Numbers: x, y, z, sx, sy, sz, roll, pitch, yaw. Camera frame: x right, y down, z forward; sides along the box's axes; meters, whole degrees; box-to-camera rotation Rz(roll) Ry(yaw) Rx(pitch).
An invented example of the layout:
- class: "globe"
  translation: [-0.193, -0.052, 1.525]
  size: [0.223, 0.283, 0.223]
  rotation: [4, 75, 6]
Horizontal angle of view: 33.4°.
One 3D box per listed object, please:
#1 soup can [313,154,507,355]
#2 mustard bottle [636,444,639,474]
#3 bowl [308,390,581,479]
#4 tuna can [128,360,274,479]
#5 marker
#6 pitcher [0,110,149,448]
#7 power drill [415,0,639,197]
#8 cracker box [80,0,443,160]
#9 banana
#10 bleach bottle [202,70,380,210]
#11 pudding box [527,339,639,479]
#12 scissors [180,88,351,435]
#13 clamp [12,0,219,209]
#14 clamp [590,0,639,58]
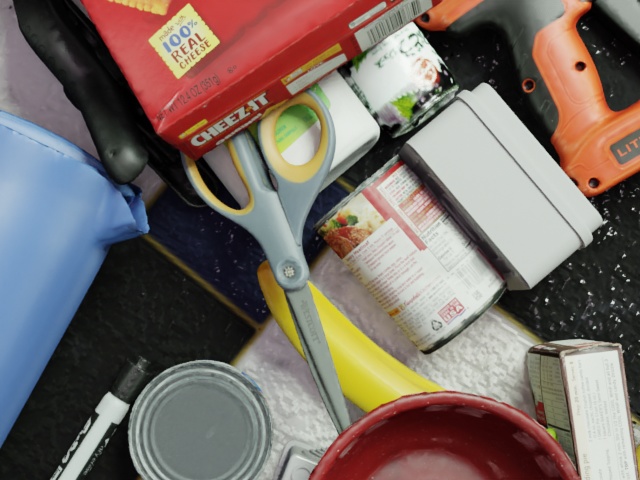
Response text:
- class: "soup can"
  translation: [0.054, 0.009, 0.636]
  size: [0.068, 0.068, 0.102]
  rotation: [-41, 89, -4]
- class: "mustard bottle"
  translation: [0.254, 0.079, 0.623]
  size: [0.058, 0.096, 0.191]
  rotation: [35, 86, 1]
- class: "bowl"
  translation: [0.064, 0.162, 0.584]
  size: [0.162, 0.055, 0.162]
  rotation: [0, 85, -5]
- class: "tuna can"
  translation: [-0.071, 0.115, 0.643]
  size: [0.086, 0.034, 0.086]
  rotation: [0, 86, -2]
- class: "marker"
  translation: [-0.139, 0.123, 0.647]
  size: [0.020, 0.020, 0.121]
  rotation: [33, 86, 0]
- class: "pitcher"
  translation: [-0.218, 0.041, 0.603]
  size: [0.144, 0.149, 0.243]
  rotation: [27, 89, -32]
- class: "power drill"
  translation: [0.164, -0.134, 0.633]
  size: [0.185, 0.057, 0.188]
  rotation: [-33, 84, 16]
- class: "cracker box"
  translation: [-0.059, -0.177, 0.570]
  size: [0.164, 0.072, 0.214]
  rotation: [-32, 77, 6]
- class: "banana"
  translation: [0.043, 0.080, 0.636]
  size: [0.198, 0.037, 0.070]
  rotation: [30, 130, 7]
- class: "bleach bottle"
  translation: [-0.078, -0.130, 0.645]
  size: [0.102, 0.068, 0.251]
  rotation: [-40, 86, 0]
- class: "pudding box"
  translation: [0.154, 0.116, 0.621]
  size: [0.039, 0.090, 0.113]
  rotation: [-9, 86, -2]
- class: "scissors"
  translation: [-0.004, 0.001, 0.589]
  size: [0.096, 0.016, 0.202]
  rotation: [-35, 84, 7]
- class: "clamp"
  translation: [-0.128, -0.088, 0.615]
  size: [0.039, 0.120, 0.171]
  rotation: [-41, 84, 3]
- class: "clamp"
  translation: [0.207, -0.212, 0.666]
  size: [0.164, 0.036, 0.210]
  rotation: [-19, 88, 6]
